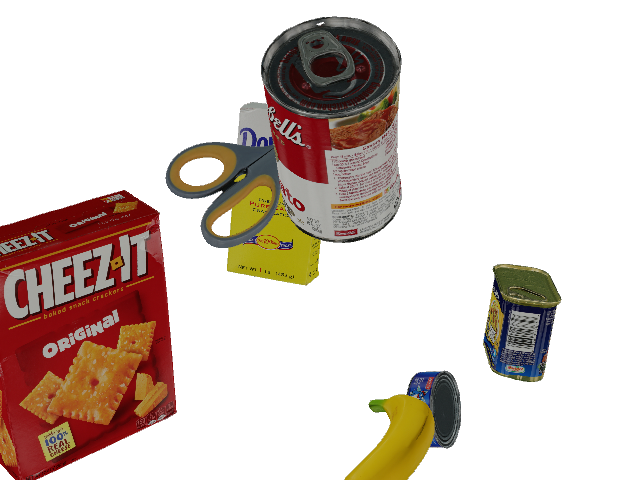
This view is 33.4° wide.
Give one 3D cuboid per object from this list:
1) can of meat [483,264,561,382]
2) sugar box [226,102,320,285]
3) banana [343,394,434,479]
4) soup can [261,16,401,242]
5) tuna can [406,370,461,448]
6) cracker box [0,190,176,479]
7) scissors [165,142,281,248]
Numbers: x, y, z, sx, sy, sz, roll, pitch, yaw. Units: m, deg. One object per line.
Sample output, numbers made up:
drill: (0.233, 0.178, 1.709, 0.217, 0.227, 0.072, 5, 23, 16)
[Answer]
can of meat: (0.194, 0.080, 1.041, 0.057, 0.084, 0.102, 7, 17, 0)
sugar box: (-0.042, -0.049, 1.100, 0.093, 0.176, 0.048, 9, 17, 15)
banana: (0.057, 0.171, 0.875, 0.070, 0.037, 0.197, -30, 6, 20)
soup can: (0.009, -0.055, 0.552, 0.068, 0.068, 0.102, 0, -37, 5)
tuna can: (0.127, 0.189, 1.196, 0.034, 0.086, 0.086, -5, -2, 28)
cracker box: (-0.214, 0.083, 0.929, 0.163, 0.214, 0.072, -21, 32, -35)
scissors: (-0.038, -0.075, 0.811, 0.096, 0.201, 0.016, 30, -30, 12)
